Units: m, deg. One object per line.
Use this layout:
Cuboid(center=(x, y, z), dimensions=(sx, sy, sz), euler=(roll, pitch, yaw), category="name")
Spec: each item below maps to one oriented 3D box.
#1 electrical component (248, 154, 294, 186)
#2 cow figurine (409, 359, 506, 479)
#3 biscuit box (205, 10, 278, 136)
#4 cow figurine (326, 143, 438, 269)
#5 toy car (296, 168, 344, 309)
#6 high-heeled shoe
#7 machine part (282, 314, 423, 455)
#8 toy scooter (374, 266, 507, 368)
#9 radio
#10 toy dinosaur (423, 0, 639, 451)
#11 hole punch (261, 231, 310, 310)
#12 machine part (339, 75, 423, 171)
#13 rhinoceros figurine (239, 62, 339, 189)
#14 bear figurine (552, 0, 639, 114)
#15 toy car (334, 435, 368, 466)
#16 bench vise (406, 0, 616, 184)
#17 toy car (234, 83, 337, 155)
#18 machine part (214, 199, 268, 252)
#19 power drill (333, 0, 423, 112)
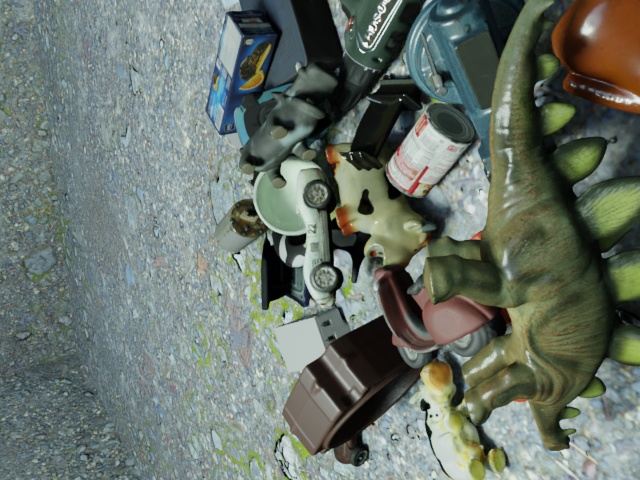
Cuboid(center=(-0.065, -0.106, 0.948), dimensions=(0.115, 0.058, 0.134), euler=(56, 141, 20), category="electrical component")
Cuboid(center=(0.178, 0.252, 0.753), dimensions=(0.098, 0.068, 0.167), euler=(-42, 68, 58), category="cow figurine")
Cuboid(center=(-0.128, -0.258, 0.852), dimensions=(0.059, 0.063, 0.202), euler=(59, 146, 22), category="biscuit box")
Cuboid(center=(0.084, -0.048, 0.733), dimensions=(0.085, 0.127, 0.195), euler=(48, -150, -68), category="cow figurine")
Cuboid(center=(-0.002, -0.002, 0.767), dimensions=(0.073, 0.056, 0.201), euler=(37, -132, -80), category="toy car")
Cuboid(center=(-0.002, -0.024, 0.878), dimensions=(0.249, 0.086, 0.145), euler=(24, 119, 41), category="high-heeled shoe")
Cuboid(center=(0.057, 0.208, 0.778), dimensions=(0.087, 0.201, 0.200), euler=(49, 138, 27), category="machine part")
Cuboid(center=(0.128, 0.079, 0.643), dimensions=(0.135, 0.075, 0.184), euler=(59, 147, 5), category="toy scooter")
Cuboid(center=(-0.056, -0.352, 0.833), dimensions=(0.131, 0.073, 0.229), euler=(-19, 86, 55), category="radio")
Cuboid(center=(0.193, 0.019, 0.472), dimensions=(0.199, 0.105, 0.470), euler=(-15, 115, 14), category="toy dinosaur")
Cuboid(center=(-0.066, 0.061, 1.004), dimensions=(0.116, 0.092, 0.142), euler=(-107, 14, -67), category="hole punch")
Cuboid(center=(0.081, -0.155, 0.699), dimensions=(0.084, 0.039, 0.139), euler=(23, 80, 41), category="machine part")
Cuboid(center=(-0.042, -0.159, 0.746), dimensions=(0.190, 0.073, 0.112), euler=(-46, 33, 34), category="rhinoceros figurine")
Cuboid(center=(0.293, -0.140, 0.432), dimensions=(0.196, 0.132, 0.120), euler=(42, 138, 11), category="bear figurine")
Cuboid(center=(0.042, 0.316, 0.969), dimensions=(0.089, 0.053, 0.201), euler=(25, 123, 50), category="toy car")
Cuboid(center=(0.165, -0.171, 0.546), dimensions=(0.129, 0.223, 0.241), euler=(-34, 37, 26), category="bench vise")
Cuboid(center=(-0.046, -0.190, 0.846), dimensions=(0.162, 0.103, 0.109), euler=(-20, 92, 20), category="toy car")
Cuboid(center=(-0.156, -0.024, 1.055), dimensions=(0.243, 0.079, 0.079), euler=(-30, 78, 67), category="machine part")
Cuboid(center=(0.030, -0.315, 0.709), dimensions=(0.207, 0.086, 0.232), euler=(59, 139, 15), category="power drill")
